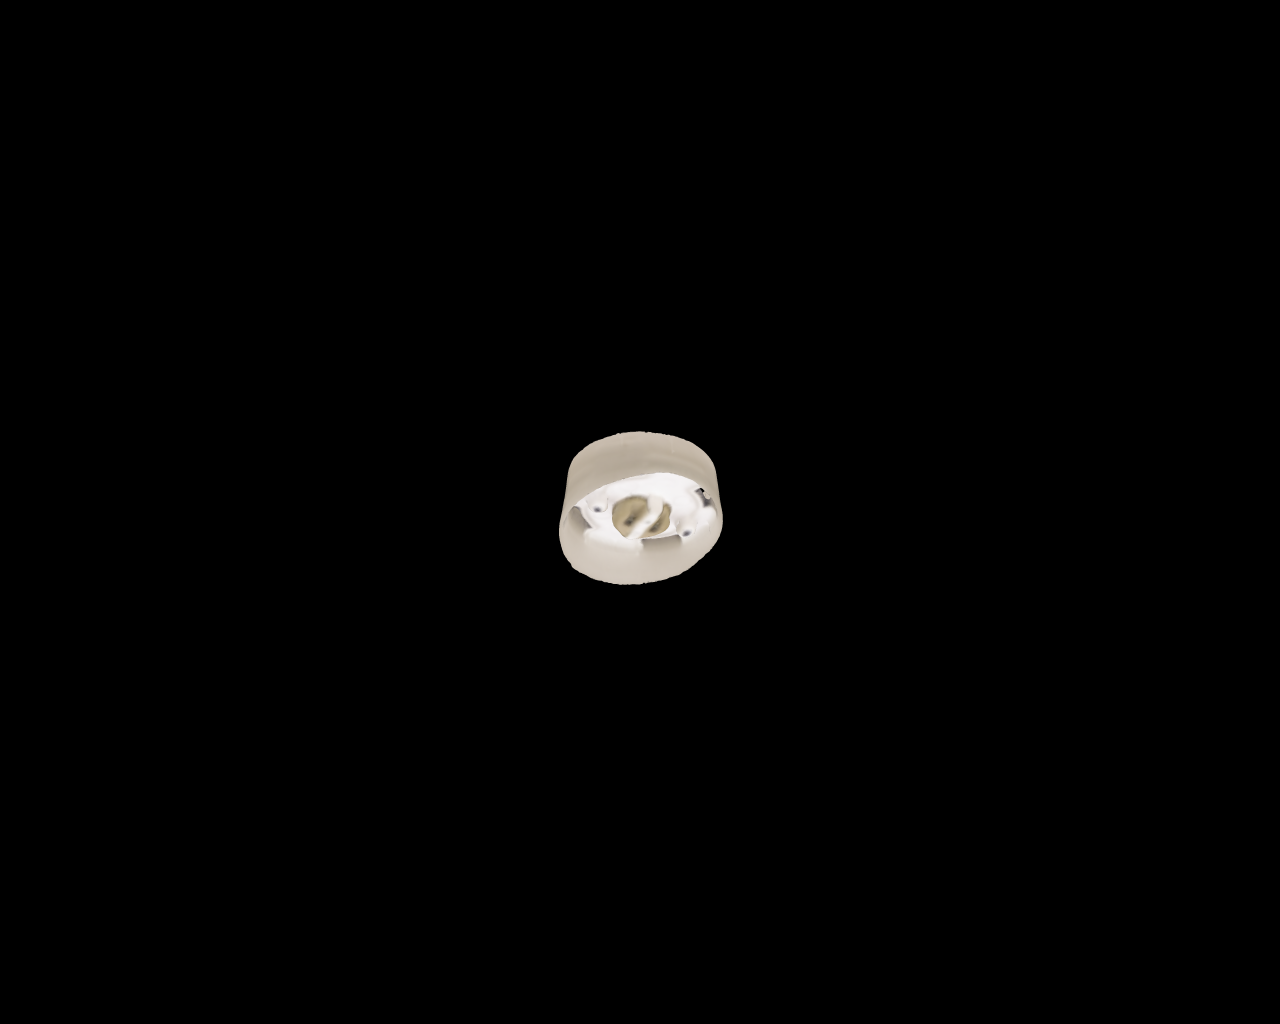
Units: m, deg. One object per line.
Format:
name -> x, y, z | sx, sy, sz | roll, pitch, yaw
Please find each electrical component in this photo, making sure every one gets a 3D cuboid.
electrical component -> 0.001, -0.003, 0.650 | 0.099, 0.064, 0.099 | 0, -31, 0
